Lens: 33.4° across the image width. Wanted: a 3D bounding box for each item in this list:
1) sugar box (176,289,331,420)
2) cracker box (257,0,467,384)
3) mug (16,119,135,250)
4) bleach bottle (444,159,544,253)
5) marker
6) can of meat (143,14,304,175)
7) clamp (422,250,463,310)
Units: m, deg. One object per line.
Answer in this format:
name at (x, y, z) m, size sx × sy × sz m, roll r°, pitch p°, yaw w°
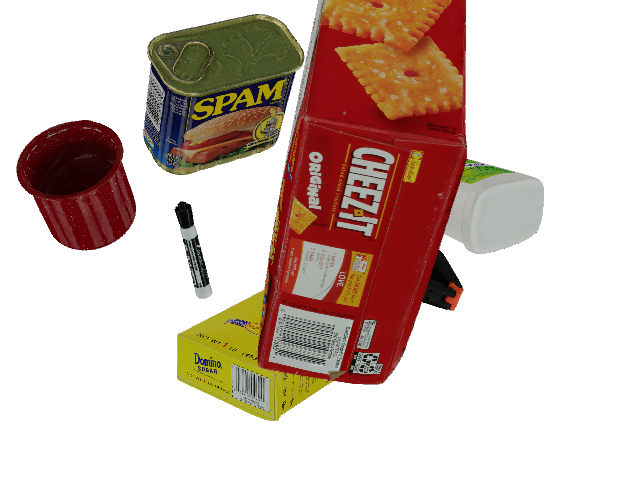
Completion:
sugar box at (-0.017, 0.071, 0.816) m, size 0.093 × 0.048 × 0.175 m, roll 19°, pitch 30°, yaw 31°
cracker box at (0.025, -0.062, 0.523) m, size 0.072 × 0.213 × 0.164 m, roll 10°, pitch -43°, yaw -2°
mug at (-0.212, -0.055, 0.954) m, size 0.093 × 0.117 × 0.081 m, roll -5°, pitch -39°, yaw 3°
bleach bottle at (0.099, -0.059, 1.074) m, size 0.102 × 0.068 × 0.251 m, roll -14°, pitch 26°, yaw -36°
marker at (-0.143, 0.011, 1.202) m, size 0.020 × 0.121 × 0.020 m, roll -8°, pitch 29°, yaw 4°
can of meat at (-0.069, -0.098, 0.728) m, size 0.101 × 0.057 × 0.084 m, roll -18°, pitch -30°, yaw -27°
clamp at (0.072, 0.014, 1.247) m, size 0.164 × 0.036 × 0.210 m, roll -22°, pitch 51°, yaw -39°
